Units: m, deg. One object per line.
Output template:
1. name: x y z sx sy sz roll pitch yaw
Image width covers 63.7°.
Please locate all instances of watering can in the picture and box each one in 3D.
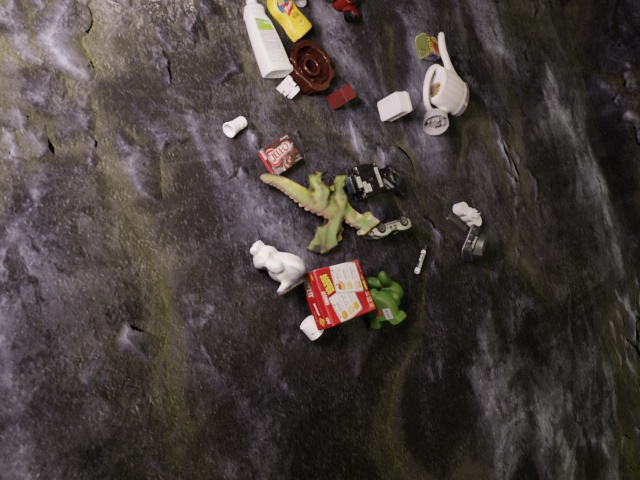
1. watering can: 0.517 -0.648 2.090 0.223 0.104 0.350 20 79 -34

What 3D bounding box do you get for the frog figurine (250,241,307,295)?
1. frog figurine: -0.113 0.062 1.416 0.160 0.122 0.138 61 18 1

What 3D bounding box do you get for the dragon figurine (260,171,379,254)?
1. dragon figurine: 0.005 -0.079 1.561 0.411 0.122 0.243 -2 87 -30
